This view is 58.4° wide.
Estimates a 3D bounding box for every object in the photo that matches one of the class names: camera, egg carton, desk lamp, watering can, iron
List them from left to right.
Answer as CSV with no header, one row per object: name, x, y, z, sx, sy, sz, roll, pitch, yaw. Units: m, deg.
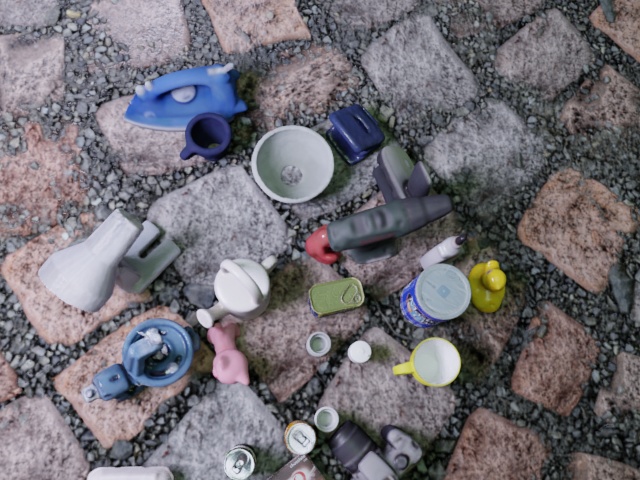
desk lamp,-0.371,0.033,1.026,0.118,0.213,0.203,40,75,6
egg carton,-0.329,0.449,0.993,0.150,0.069,0.107,0,75,-5
iron,-0.283,-0.299,1.160,0.258,0.141,0.118,-14,77,-9
watering can,-0.144,0.091,1.041,0.101,0.194,0.173,24,74,2
camera,0.092,0.383,1.033,0.137,0.101,0.143,45,76,7

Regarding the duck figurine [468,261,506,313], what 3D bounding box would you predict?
duck figurine,0.341,0.090,1.142,0.077,0.086,0.104,2,75,-4

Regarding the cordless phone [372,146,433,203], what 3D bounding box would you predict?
cordless phone,0.177,-0.137,1.136,0.094,0.185,0.147,-25,78,-11

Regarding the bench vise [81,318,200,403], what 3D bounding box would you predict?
bench vise,-0.305,0.219,0.979,0.121,0.219,0.207,39,75,6

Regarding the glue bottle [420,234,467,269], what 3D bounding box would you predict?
glue bottle,0.249,0.018,1.108,0.078,0.173,0.037,-24,78,-11

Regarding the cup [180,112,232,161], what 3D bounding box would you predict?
cup,-0.231,-0.190,1.160,0.091,0.095,0.118,44,76,7

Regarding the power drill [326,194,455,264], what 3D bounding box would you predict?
power drill,0.121,-0.020,1.088,0.230,0.208,0.075,-15,77,-9

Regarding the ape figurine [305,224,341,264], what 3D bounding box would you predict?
ape figurine,0.010,0.004,1.131,0.076,0.092,0.078,9,74,-2

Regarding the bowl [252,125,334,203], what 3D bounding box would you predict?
bowl,-0.056,-0.146,1.175,0.167,0.074,0.167,1,75,-5

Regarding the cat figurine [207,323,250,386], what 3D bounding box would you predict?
cat figurine,-0.169,0.210,1.046,0.067,0.117,0.128,-17,77,-9

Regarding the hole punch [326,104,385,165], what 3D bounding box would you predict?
hole punch,0.076,-0.231,1.201,0.101,0.091,0.108,-36,81,-13
